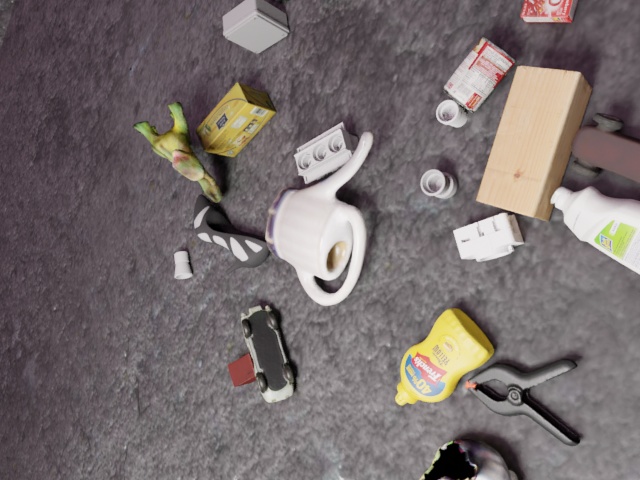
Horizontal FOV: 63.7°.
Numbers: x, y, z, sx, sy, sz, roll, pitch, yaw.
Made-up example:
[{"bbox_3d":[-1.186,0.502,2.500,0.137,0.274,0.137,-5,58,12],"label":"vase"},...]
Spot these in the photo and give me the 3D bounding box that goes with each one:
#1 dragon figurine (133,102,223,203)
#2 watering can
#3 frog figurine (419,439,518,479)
[{"bbox_3d":[-0.315,-0.186,1.222,0.122,0.411,0.242,-32,96,-5],"label":"dragon figurine"},{"bbox_3d":[0.003,-0.050,0.989,0.226,0.104,0.343,20,109,38],"label":"watering can"},{"bbox_3d":[0.243,0.391,0.784,0.136,0.125,0.158,-38,100,21],"label":"frog figurine"}]
